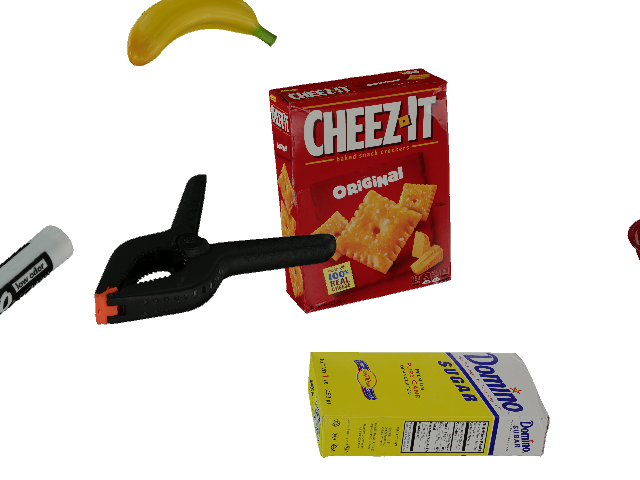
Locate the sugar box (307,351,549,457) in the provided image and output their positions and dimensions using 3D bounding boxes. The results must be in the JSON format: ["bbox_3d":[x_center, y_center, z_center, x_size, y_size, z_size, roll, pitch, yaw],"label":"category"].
[{"bbox_3d":[0.082,0.128,0.844,0.176,0.048,0.093,-2,28,-6],"label":"sugar box"}]

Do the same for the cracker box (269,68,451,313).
[{"bbox_3d":[0.043,-0.049,1.052,0.164,0.214,0.072,-11,22,-17],"label":"cracker box"}]

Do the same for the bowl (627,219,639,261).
[{"bbox_3d":[0.412,0.022,1.150,0.162,0.055,0.162,-1,24,0],"label":"bowl"}]

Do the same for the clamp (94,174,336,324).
[{"bbox_3d":[-0.113,0.008,0.896,0.165,0.036,0.209,30,41,35],"label":"clamp"}]

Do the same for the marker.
[{"bbox_3d":[-0.160,0.034,0.490,0.020,0.020,0.121,0,34,39],"label":"marker"}]

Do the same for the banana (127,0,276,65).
[{"bbox_3d":[-0.122,-0.208,1.020,0.070,0.037,0.197,45,38,19],"label":"banana"}]
